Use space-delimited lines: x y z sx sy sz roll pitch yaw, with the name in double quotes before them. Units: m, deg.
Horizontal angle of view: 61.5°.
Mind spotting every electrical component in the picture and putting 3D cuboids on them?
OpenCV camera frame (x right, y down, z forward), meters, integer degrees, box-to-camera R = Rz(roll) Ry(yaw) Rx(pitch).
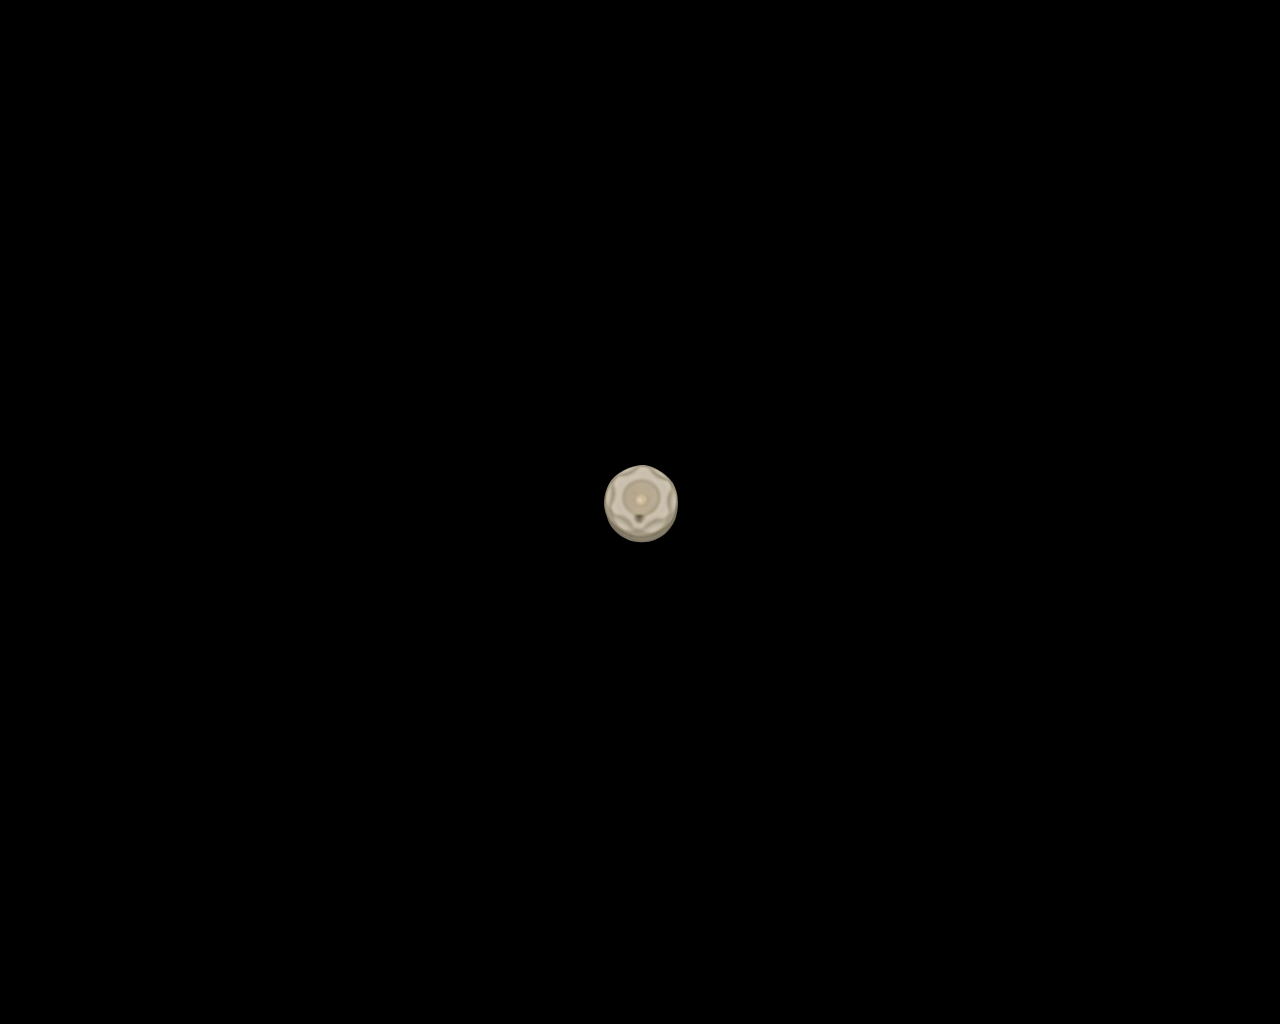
"electrical component" 0.001 -0.003 0.650 0.043 0.043 0.062 0 -12 0
